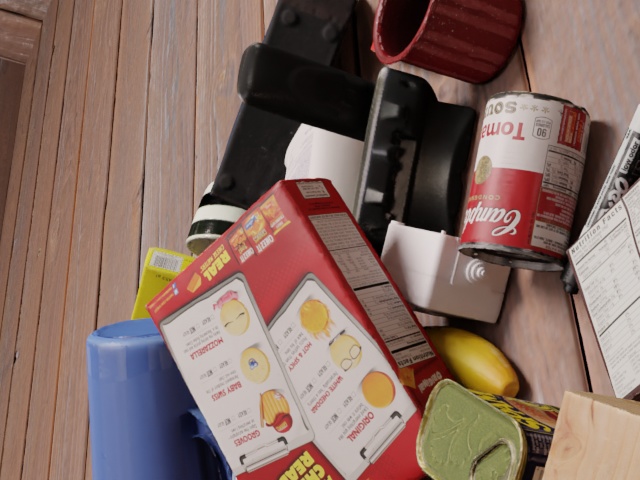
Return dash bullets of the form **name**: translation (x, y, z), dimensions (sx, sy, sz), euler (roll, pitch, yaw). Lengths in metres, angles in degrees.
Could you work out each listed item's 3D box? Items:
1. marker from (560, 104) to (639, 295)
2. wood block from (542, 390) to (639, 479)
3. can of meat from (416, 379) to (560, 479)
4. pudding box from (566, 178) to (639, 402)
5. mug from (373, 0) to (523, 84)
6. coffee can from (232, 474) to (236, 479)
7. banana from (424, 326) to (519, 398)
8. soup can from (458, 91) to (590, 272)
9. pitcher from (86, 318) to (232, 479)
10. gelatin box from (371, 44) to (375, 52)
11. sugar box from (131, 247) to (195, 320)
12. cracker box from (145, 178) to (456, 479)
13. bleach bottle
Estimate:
- **marker**: translation (0.174, -0.022, 0.637), dimensions (0.121, 0.020, 0.020), euler (-69, 25, 16)
- **wood block**: translation (0.146, 0.183, 0.486), dimensions (0.091, 0.090, 0.206), euler (16, 92, 54)
- **can of meat**: translation (0.117, 0.123, 0.607), dimensions (0.102, 0.083, 0.057), euler (25, 100, 66)
- **pudding box**: translation (0.184, 0.024, 0.569), dimensions (0.090, 0.039, 0.113), euler (-55, 30, 42)
- **mug**: translation (0.102, -0.177, 0.801), dimensions (0.117, 0.081, 0.093), euler (-67, 25, 21)
- **coffee can**: translation (-0.020, 0.211, 0.841), dimensions (0.103, 0.102, 0.140), euler (-39, 43, 54)
- **banana**: translation (0.079, 0.096, 0.771), dimensions (0.198, 0.037, 0.069), euler (-35, 66, 58)
- **soup can**: translation (0.131, -0.036, 0.681), dimensions (0.069, 0.068, 0.102), euler (-3, 74, 65)
- **pitcher**: translation (-0.153, 0.203, 1.033), dimensions (0.145, 0.149, 0.243), euler (-149, 54, -79)
- **gelatin box**: translation (0.084, -0.189, 0.914), dimensions (0.089, 0.030, 0.073), euler (37, 111, 64)
- **sugar box**: translation (-0.167, 0.096, 1.204), dimensions (0.048, 0.093, 0.176), euler (-80, 8, -56)
- **cracker box**: translation (-0.008, 0.088, 0.743), dimensions (0.164, 0.071, 0.214), euler (-41, 72, 32)
- **bleach bottle**: translation (-0.006, 0.001, 0.895), dimensions (0.103, 0.068, 0.250), euler (123, 163, -48)
